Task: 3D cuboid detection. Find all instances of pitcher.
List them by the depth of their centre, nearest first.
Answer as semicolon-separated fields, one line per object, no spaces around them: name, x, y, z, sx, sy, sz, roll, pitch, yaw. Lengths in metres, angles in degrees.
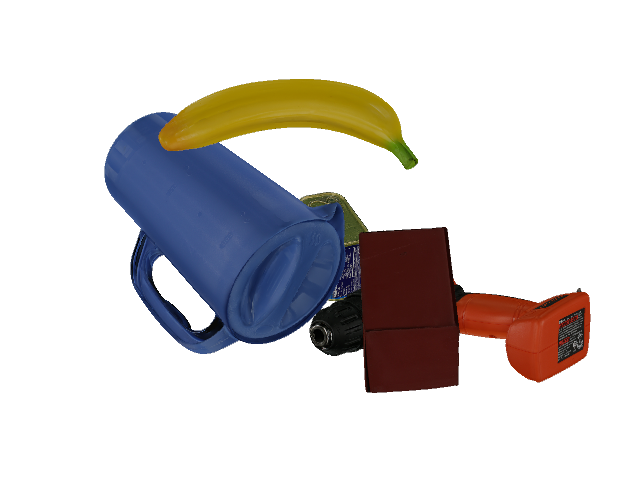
pitcher;-0.107;-0.014;1.002;0.148;0.145;0.243;-14;41;-40

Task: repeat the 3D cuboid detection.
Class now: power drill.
power drill;0.108;0.066;0.865;0.188;0.057;0.184;9;17;37

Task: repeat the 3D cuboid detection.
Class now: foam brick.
foam brick;0.048;0.038;0.592;0.051;0.053;0.078;-2;44;3

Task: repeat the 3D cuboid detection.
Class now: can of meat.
can of meat;0.012;0.008;1.208;0.057;0.084;0.102;-11;37;-18

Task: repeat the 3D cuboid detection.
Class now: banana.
banana;-0.023;-0.094;0.816;0.197;0.069;0.037;3;-40;-7
